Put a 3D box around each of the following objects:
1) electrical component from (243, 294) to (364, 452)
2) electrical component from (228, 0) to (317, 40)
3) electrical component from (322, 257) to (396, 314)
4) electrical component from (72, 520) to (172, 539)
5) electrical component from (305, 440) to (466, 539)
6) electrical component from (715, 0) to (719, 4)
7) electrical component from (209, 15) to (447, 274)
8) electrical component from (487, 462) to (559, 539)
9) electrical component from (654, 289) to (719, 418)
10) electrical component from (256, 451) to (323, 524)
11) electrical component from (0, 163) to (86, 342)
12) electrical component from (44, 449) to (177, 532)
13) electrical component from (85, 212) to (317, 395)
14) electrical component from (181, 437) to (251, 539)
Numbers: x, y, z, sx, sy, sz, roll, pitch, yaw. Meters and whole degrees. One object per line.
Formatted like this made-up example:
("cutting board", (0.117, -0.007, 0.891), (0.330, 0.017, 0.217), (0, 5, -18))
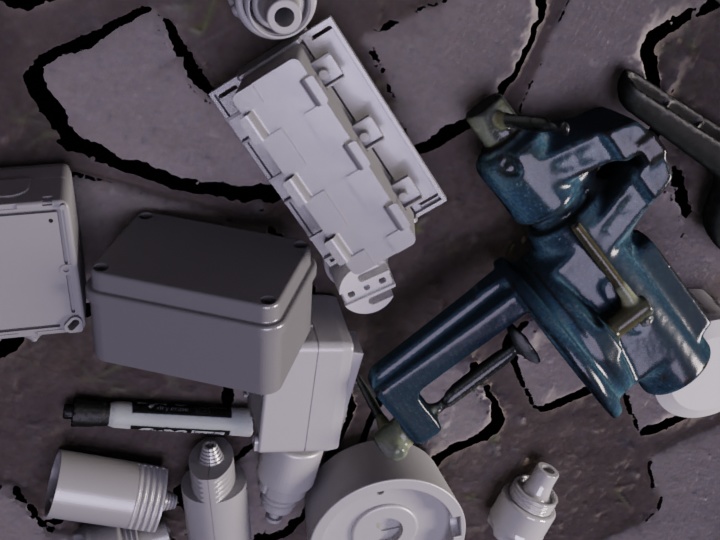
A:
("electrical component", (-0.037, 0.070, 0.674), (0.061, 0.061, 0.096), (1, 119, -14))
("electrical component", (-0.043, -0.139, 0.551), (0.048, 0.062, 0.048), (-6, 121, -10))
("electrical component", (0.000, 0.000, 0.652), (0.040, 0.046, 0.040), (-6, 121, -10))
("electrical component", (-0.159, 0.185, 0.724), (0.062, 0.043, 0.043), (-15, 122, -6))
("electrical component", (0.013, 0.167, 0.744), (0.108, 0.060, 0.108), (-6, 121, -10))
("electrical component", (0.234, -0.177, 0.575), (0.048, 0.099, 0.099), (16, 116, -7))
("electrical component", (-0.017, -0.063, 0.585), (0.079, 0.063, 0.121), (-29, 111, 14))
("electrical component", (0.123, 0.169, 0.782), (0.043, 0.043, 0.062), (16, 113, -21))
("electrical component", (0.230, 0.057, 0.737), (0.080, 0.051, 0.080), (-6, 121, -10))
("electrical component", (-0.050, 0.137, 0.723), (0.040, 0.040, 0.078), (7, 118, -17))
("electrical component", (-0.186, -0.006, 0.594), (0.062, 0.061, 0.096), (-5, 121, -10))
("electrical component", (-0.159, 0.145, 0.700), (0.081, 0.043, 0.043), (14, 115, -21))
("electrical component", (-0.087, 0.016, 0.602), (0.113, 0.078, 0.057), (11, 123, 10))
("electrical component", (-0.097, 0.148, 0.717), (0.043, 0.043, 0.081), (-7, 121, -10))
